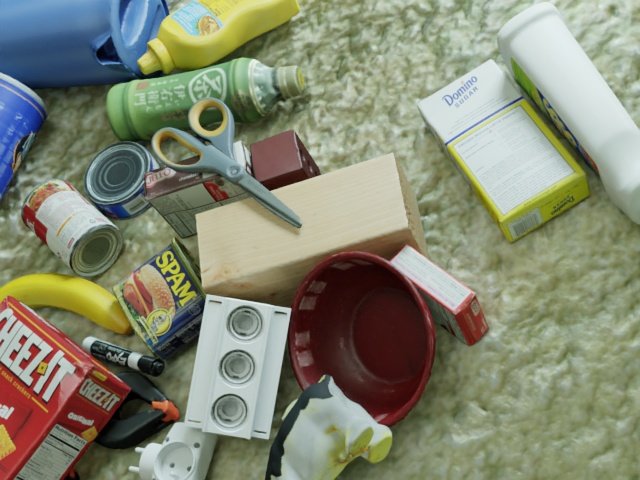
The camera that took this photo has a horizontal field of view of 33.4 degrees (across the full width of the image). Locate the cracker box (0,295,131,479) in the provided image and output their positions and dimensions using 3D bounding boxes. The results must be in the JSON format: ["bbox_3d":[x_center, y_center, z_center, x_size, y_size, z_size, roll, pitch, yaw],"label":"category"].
[{"bbox_3d":[-0.312,0.182,1.035,0.164,0.072,0.213,29,78,38],"label":"cracker box"}]

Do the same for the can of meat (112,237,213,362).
[{"bbox_3d":[-0.153,0.062,1.087,0.084,0.057,0.102,-37,56,1],"label":"can of meat"}]

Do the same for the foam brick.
[{"bbox_3d":[-0.033,-0.067,1.098,0.051,0.078,0.053,-19,57,12],"label":"foam brick"}]

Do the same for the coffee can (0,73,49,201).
[{"bbox_3d":[-0.395,-0.115,1.250,0.103,0.102,0.140,13,68,26],"label":"coffee can"}]

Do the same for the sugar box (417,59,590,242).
[{"bbox_3d":[0.178,-0.091,1.051,0.093,0.048,0.176,-31,52,3],"label":"sugar box"}]

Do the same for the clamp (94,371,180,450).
[{"bbox_3d":[-0.221,0.160,1.069,0.172,0.039,0.120,-9,64,15],"label":"clamp"}]

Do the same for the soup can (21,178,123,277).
[{"bbox_3d":[-0.271,-0.014,1.167,0.068,0.068,0.102,-47,58,-8],"label":"soup can"}]

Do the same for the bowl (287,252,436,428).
[{"bbox_3d":[0.048,0.090,0.969,0.162,0.055,0.162,2,93,39],"label":"bowl"}]

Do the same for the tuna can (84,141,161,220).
[{"bbox_3d":[-0.221,-0.068,1.198,0.086,0.033,0.086,-9,59,16],"label":"tuna can"}]

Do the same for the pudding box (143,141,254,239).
[{"bbox_3d":[-0.115,-0.050,1.114,0.113,0.090,0.039,-16,59,12],"label":"pudding box"}]

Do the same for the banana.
[{"bbox_3d":[-0.284,0.069,1.148,0.198,0.037,0.069,-4,86,22],"label":"banana"}]

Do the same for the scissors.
[{"bbox_3d":[-0.079,-0.083,1.054,0.202,0.016,0.096,22,73,27],"label":"scissors"}]

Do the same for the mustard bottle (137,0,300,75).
[{"bbox_3d":[-0.124,-0.245,1.223,0.191,0.058,0.096,-33,47,-12],"label":"mustard bottle"}]

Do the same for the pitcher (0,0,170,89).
[{"bbox_3d":[-0.305,-0.249,1.285,0.243,0.149,0.145,-3,80,23],"label":"pitcher"}]

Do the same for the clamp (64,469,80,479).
[{"bbox_3d":[-0.289,0.312,1.011,0.165,0.036,0.210,-3,59,27],"label":"clamp"}]

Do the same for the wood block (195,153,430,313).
[{"bbox_3d":[-0.007,0.002,1.043,0.206,0.090,0.091,-17,57,12],"label":"wood block"}]

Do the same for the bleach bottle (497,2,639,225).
[{"bbox_3d":[0.258,-0.106,0.992,0.068,0.102,0.251,-32,55,7],"label":"bleach bottle"}]

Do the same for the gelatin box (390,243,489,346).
[{"bbox_3d":[0.110,0.051,0.980,0.030,0.073,0.089,-47,56,-10],"label":"gelatin box"}]

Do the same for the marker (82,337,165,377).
[{"bbox_3d":[-0.198,0.118,1.075,0.121,0.020,0.020,9,65,43],"label":"marker"}]
